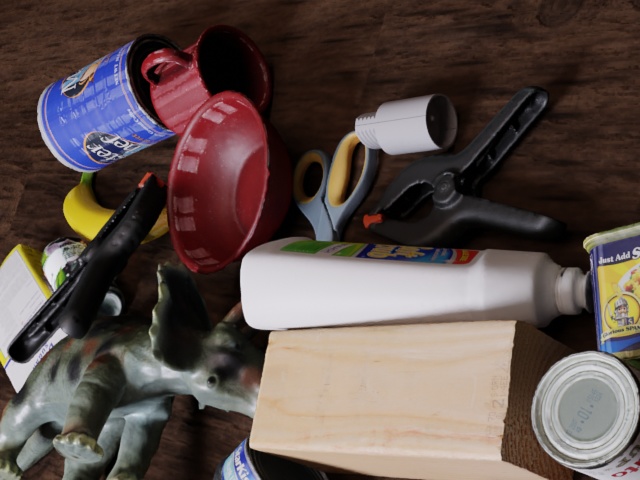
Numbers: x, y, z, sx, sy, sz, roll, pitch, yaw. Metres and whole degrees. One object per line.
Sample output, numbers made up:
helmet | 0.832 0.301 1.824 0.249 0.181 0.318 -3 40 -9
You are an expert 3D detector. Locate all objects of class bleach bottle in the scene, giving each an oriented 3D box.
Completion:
bleach bottle | 0.071 0.033 0.759 0.251 0.102 0.068 0 96 31

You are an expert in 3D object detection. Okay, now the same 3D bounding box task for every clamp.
clamp | 0.108 -0.028 0.789 0.172 0.039 0.120 -33 46 34
clamp | -0.194 0.021 0.957 0.209 0.036 0.165 -56 19 -23

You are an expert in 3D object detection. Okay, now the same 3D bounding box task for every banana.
banana | -0.213 -0.026 1.088 0.198 0.037 0.069 23 87 46

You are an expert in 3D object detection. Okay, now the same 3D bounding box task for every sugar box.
sugar box | -0.293 0.089 1.103 0.093 0.048 0.176 -53 48 10

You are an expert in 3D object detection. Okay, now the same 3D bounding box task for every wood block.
wood block | 0.062 0.111 0.727 0.207 0.090 0.090 -7 65 41

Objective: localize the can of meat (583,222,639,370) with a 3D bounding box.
can of meat | 0.215 0.034 0.646 0.102 0.057 0.084 -17 61 37

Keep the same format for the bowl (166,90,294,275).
bowl | -0.072 -0.047 0.938 0.162 0.055 0.162 -15 71 50

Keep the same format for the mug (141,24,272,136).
mug | -0.114 -0.148 1.002 0.082 0.117 0.093 -19 65 42

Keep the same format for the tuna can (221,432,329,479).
tuna can | -0.030 0.182 0.783 0.034 0.086 0.086 -49 45 16

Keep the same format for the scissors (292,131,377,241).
scissors | -0.006 0.001 0.897 0.096 0.016 0.202 11 78 47

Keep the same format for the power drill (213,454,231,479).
power drill | -0.088 0.280 0.809 0.188 0.057 0.184 -42 48 20

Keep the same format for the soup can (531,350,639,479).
soup can | 0.175 0.108 0.614 0.069 0.102 0.068 -20 57 35

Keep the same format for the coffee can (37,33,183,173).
coffee can | -0.203 -0.137 1.085 0.141 0.102 0.103 -18 59 36
